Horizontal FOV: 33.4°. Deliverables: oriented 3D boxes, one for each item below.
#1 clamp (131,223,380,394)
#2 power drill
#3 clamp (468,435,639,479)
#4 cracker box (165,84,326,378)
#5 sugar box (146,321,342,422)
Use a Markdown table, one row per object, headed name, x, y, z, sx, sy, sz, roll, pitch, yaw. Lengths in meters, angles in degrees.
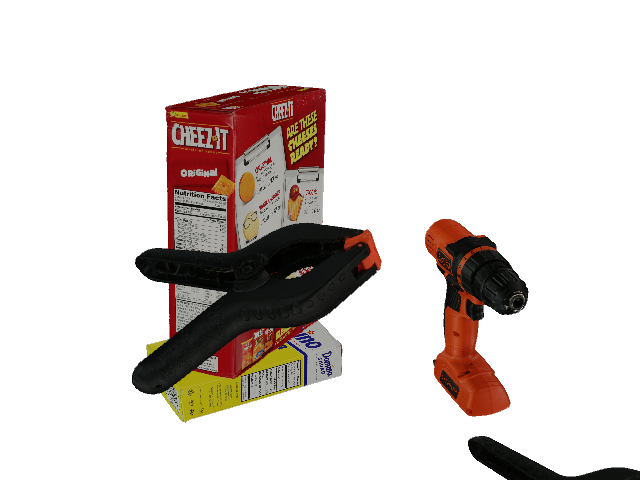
| name | x | y | z | sx | sy | sz | roll | pitch | yaw |
| --- | --- | --- | --- | --- | --- | --- | --- | --- | --- |
| clamp | -0.047 | 0.038 | 0.679 | 0.172 | 0.120 | 0.039 | -13 | -42 | 16 |
| power drill | 0.166 | 0.087 | 1.126 | 0.057 | 0.188 | 0.184 | -9 | 25 | -14 |
| clamp | 0.202 | 0.229 | 0.862 | 0.210 | 0.036 | 0.164 | 2 | 36 | 24 |
| cracker box | -0.060 | -0.014 | 0.888 | 0.072 | 0.214 | 0.164 | 8 | 16 | 24 |
| sugar box | -0.076 | 0.120 | 1.073 | 0.176 | 0.048 | 0.093 | -16 | 32 | -24 |
